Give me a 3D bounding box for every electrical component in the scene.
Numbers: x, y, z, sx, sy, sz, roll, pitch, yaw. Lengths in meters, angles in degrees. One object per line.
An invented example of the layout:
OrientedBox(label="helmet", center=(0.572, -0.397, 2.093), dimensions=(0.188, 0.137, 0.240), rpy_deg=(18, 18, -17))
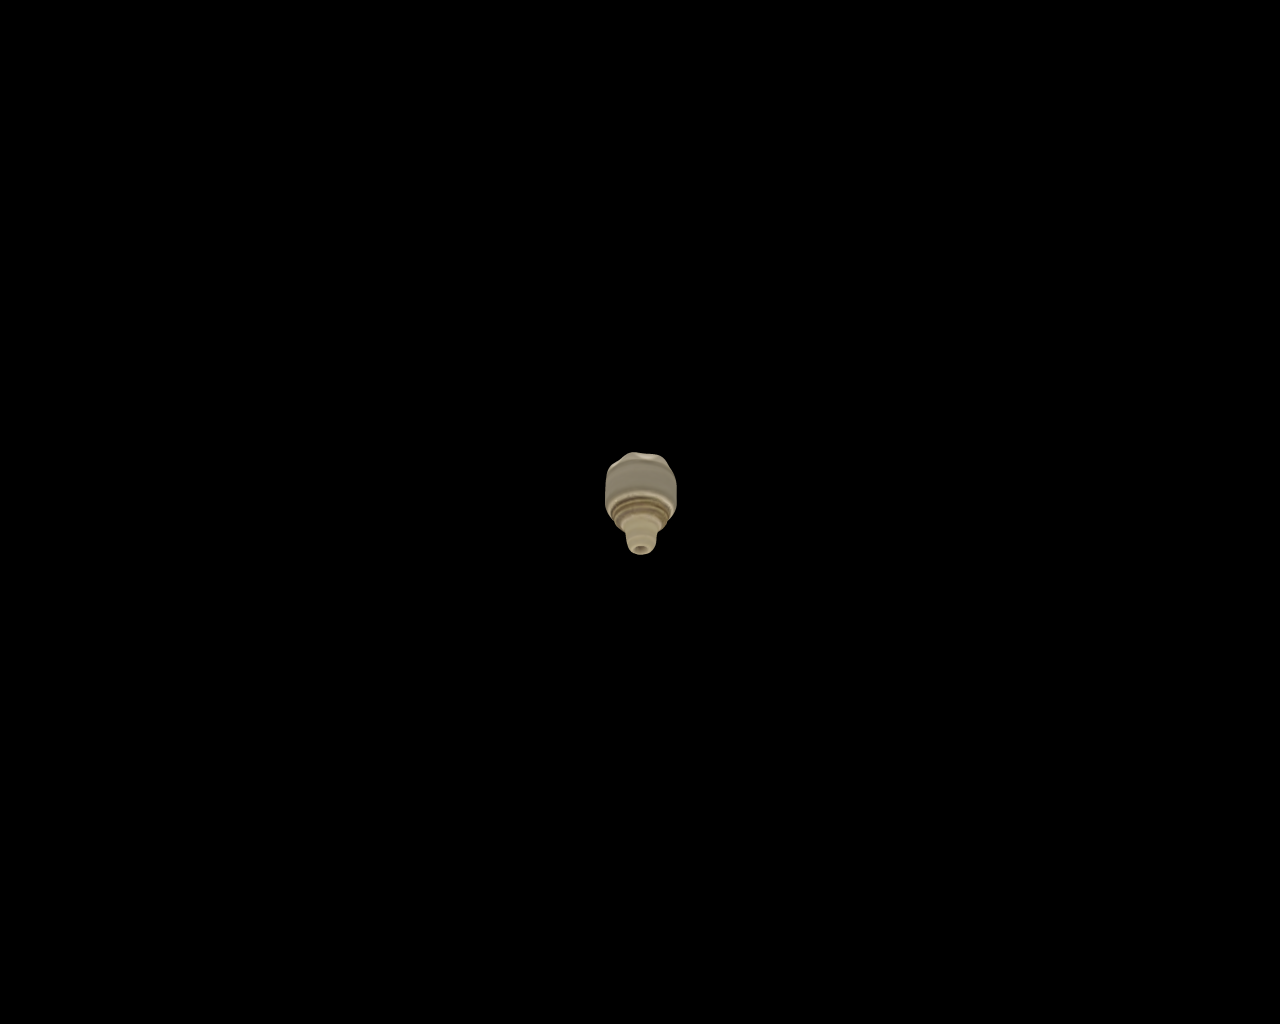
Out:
OrientedBox(label="electrical component", center=(0.001, -0.003, 0.650), dimensions=(0.043, 0.062, 0.043), rpy_deg=(0, -33, 0))
